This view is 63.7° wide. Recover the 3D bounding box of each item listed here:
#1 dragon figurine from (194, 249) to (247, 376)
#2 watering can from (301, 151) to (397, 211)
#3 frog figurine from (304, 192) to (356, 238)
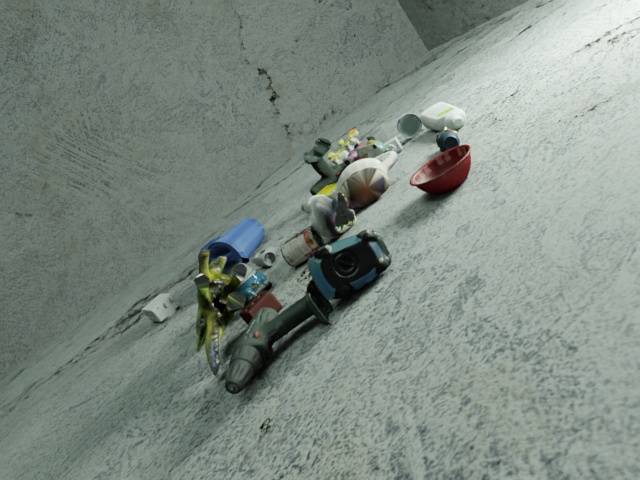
[{"bbox_3d":[-0.262,0.183,1.255,0.122,0.421,0.237,11,-44,-13],"label":"dragon figurine"},{"bbox_3d":[0.087,-0.154,1.543,0.346,0.103,0.228,-33,16,11],"label":"watering can"},{"bbox_3d":[0.004,-0.071,1.404,0.160,0.124,0.136,7,-19,43],"label":"frog figurine"}]
